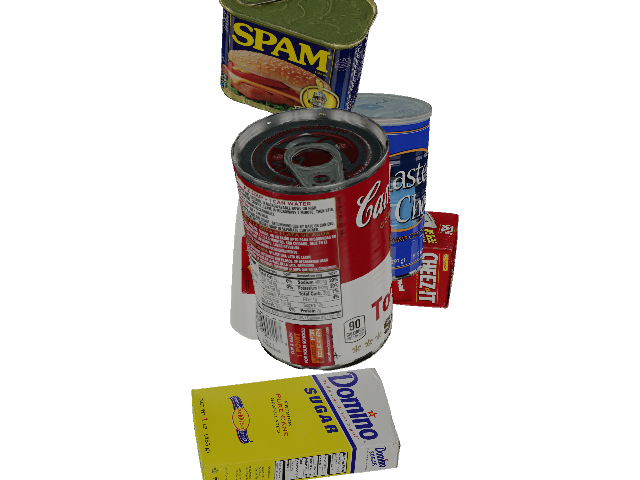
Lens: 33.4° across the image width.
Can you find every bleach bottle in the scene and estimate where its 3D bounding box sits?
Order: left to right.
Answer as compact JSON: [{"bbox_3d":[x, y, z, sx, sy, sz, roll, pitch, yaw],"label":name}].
[{"bbox_3d":[-0.057,-0.006,1.323,0.102,0.251,0.068,-9,24,-34],"label":"bleach bottle"}]

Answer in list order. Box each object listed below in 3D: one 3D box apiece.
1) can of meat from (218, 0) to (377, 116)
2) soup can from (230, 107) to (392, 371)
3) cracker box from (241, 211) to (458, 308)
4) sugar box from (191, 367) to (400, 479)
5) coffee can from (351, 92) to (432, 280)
[{"bbox_3d":[-0.019,-0.131,0.726,0.102,0.057,0.084,20,-37,8],"label":"can of meat"},{"bbox_3d":[-0.002,0.001,0.484,0.068,0.102,0.068,-3,35,2],"label":"soup can"},{"bbox_3d":[0.036,0.014,1.142,0.214,0.072,0.164,4,15,9],"label":"cracker box"},{"bbox_3d":[-0.024,0.169,0.964,0.176,0.048,0.093,-8,43,-8],"label":"sugar box"},{"bbox_3d":[0.040,-0.047,0.909,0.103,0.140,0.103,1,19,-1],"label":"coffee can"}]
